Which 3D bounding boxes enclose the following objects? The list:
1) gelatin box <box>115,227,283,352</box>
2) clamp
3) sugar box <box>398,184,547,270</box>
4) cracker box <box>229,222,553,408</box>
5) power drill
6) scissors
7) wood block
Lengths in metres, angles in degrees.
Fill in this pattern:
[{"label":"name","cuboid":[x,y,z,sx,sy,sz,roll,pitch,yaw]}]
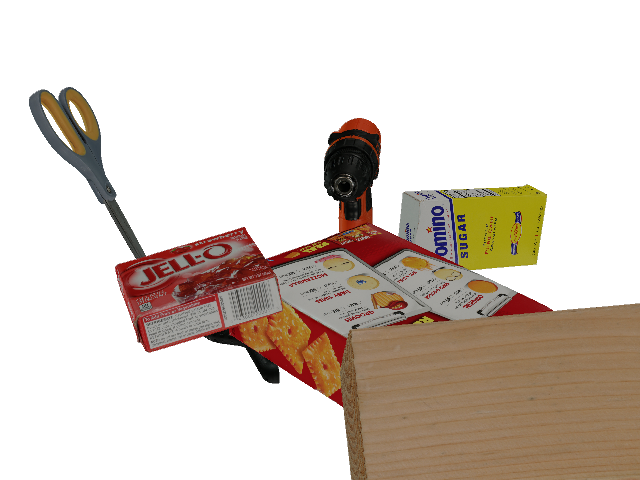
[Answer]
[{"label":"gelatin box","cuboid":[-0.076,0.028,0.658,0.089,0.030,0.073,-16,28,-13]},{"label":"clamp","cuboid":[-0.077,0.107,1.243,0.210,0.036,0.164,13,22,29]},{"label":"sugar box","cuboid":[0.178,-0.013,1.255,0.176,0.093,0.048,-6,21,-26]},{"label":"cracker box","cuboid":[0.052,0.068,0.872,0.163,0.072,0.214,-19,33,-38]},{"label":"power drill","cuboid":[0.033,-0.015,1.052,0.057,0.188,0.184,4,20,8]},{"label":"scissors","cuboid":[-0.200,-0.061,0.991,0.016,0.201,0.096,-24,27,19]},{"label":"wood block","cuboid":[0.119,0.092,0.563,0.206,0.091,0.090,-5,-21,-4]}]
